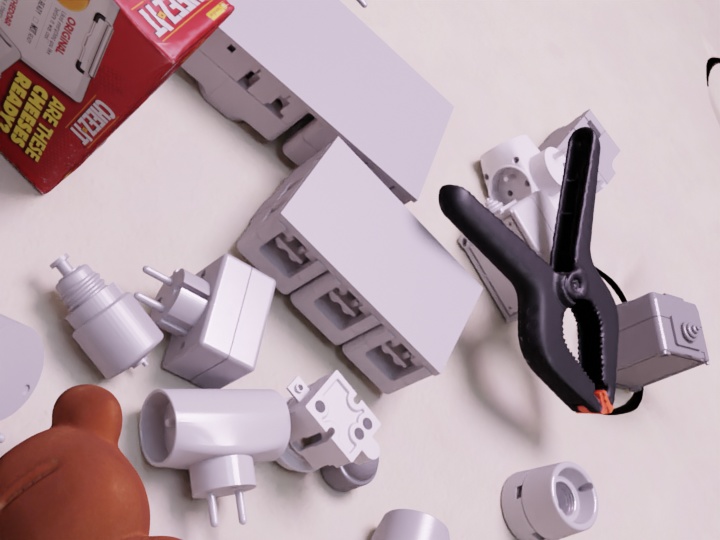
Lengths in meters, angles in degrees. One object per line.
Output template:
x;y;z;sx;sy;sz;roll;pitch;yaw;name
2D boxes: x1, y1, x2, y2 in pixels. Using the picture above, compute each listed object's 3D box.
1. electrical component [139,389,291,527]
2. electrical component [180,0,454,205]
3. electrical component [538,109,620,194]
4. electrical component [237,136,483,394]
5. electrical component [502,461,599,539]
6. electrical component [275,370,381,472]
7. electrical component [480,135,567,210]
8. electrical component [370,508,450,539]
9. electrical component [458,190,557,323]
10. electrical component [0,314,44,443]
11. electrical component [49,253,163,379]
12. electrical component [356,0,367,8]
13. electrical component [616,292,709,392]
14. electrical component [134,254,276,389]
-0.080;0.107;0.618;0.077;0.043;0.079;5;65;-39;electrical component
-0.030;-0.131;0.772;0.186;0.060;0.105;39;48;-20;electrical component
0.187;-0.092;0.952;0.055;0.050;0.089;52;45;-7;electrical component
0.000;0.000;0.731;0.150;0.062;0.089;45;46;-14;electrical component
0.138;0.168;0.777;0.055;0.047;0.055;20;57;-33;electrical component
-0.027;0.097;0.662;0.066;0.055;0.048;51;45;-9;electrical component
0.148;-0.076;0.888;0.044;0.079;0.077;-18;82;-50;electrical component
0.039;0.202;0.673;0.079;0.044;0.077;37;49;-22;electrical component
0.130;-0.018;0.855;0.061;0.062;0.096;-31;90;-46;electrical component
-0.199;0.071;0.501;0.138;0.074;0.052;-41;142;-45;electrical component
-0.145;0.025;0.605;0.078;0.040;0.040;53;45;-7;electrical component
-0.027;-0.224;0.820;0.076;0.066;0.047;46;46;-13;electrical component
0.238;0.055;0.888;0.062;0.096;0.061;14;59;-35;electrical component
-0.099;0.024;0.642;0.077;0.047;0.065;31;51;-26;electrical component
